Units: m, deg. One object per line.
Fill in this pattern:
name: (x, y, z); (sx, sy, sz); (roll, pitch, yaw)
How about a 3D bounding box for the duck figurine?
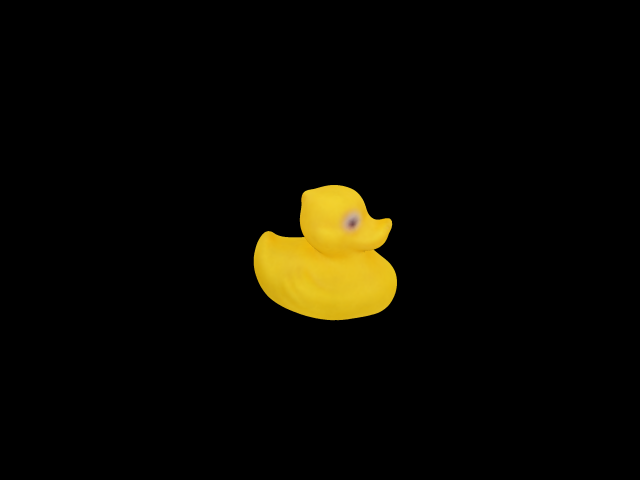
duck figurine: (0.004, 0.001, 0.400); (0.104, 0.086, 0.077); (8, 36, 12)
